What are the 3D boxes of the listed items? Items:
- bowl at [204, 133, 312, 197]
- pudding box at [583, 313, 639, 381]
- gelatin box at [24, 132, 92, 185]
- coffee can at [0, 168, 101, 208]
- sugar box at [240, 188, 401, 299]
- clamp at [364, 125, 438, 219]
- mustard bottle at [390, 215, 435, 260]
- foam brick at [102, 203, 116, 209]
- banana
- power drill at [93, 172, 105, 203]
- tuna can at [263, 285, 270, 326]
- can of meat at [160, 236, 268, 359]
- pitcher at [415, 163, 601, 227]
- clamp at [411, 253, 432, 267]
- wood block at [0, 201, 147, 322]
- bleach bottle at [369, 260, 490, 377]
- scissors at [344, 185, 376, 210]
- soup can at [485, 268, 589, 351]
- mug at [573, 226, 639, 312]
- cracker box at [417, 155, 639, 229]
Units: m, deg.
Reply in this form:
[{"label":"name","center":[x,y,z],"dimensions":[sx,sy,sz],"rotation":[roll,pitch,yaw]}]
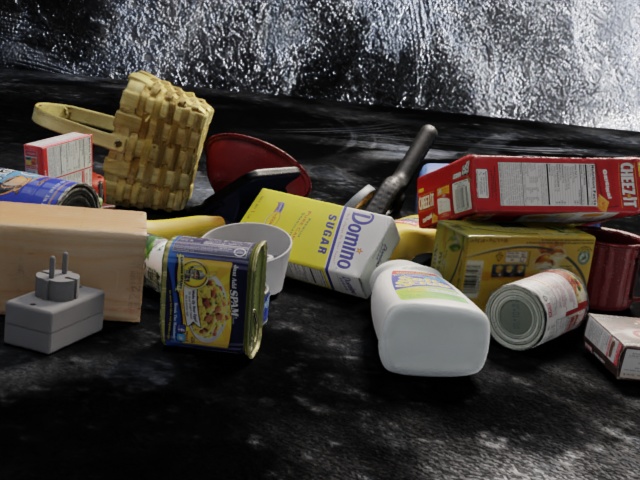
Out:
[{"label":"bowl","center":[-0.095,-0.078,1.472],"dimensions":[0.162,0.055,0.162],"rotation":[19,-24,9]},{"label":"pudding box","center":[0.324,0.106,1.031],"dimensions":[0.113,0.039,0.090],"rotation":[4,15,-9]},{"label":"gelatin box","center":[-0.294,-0.079,1.206],"dimensions":[0.030,0.073,0.089],"rotation":[11,20,24]},{"label":"coffee can","center":[-0.317,-0.022,1.124],"dimensions":[0.140,0.103,0.102],"rotation":[11,14,17]},{"label":"sugar box","center":[-0.008,0.001,1.207],"dimensions":[0.176,0.048,0.093],"rotation":[12,55,30]},{"label":"clamp","center":[0.094,-0.049,1.457],"dimensions":[0.036,0.165,0.209],"rotation":[27,41,10]},{"label":"mustard bottle","center":[0.094,0.002,1.315],"dimensions":[0.096,0.058,0.191],"rotation":[2,7,41]},{"label":"foam brick","center":[-0.284,-0.020,1.242],"dimensions":[0.078,0.053,0.051],"rotation":[14,15,34]},{"label":"banana","center":[-0.198,-0.012,1.237],"dimensions":[0.070,0.037,0.197],"rotation":[-27,-21,36]},{"label":"power drill","center":[-0.383,-0.059,1.354],"dimensions":[0.185,0.057,0.187],"rotation":[22,23,37]},{"label":"tuna can","center":[-0.092,0.059,1.040],"dimensions":[0.086,0.034,0.086],"rotation":[6,14,-2]},{"label":"can of meat","center":[-0.094,0.049,0.942],"dimensions":[0.084,0.102,0.057],"rotation":[6,14,6]},{"label":"pitcher","center":[0.254,-0.037,1.446],"dimensions":[0.243,0.149,0.145],"rotation":[5,28,10]},{"label":"clamp","center":[0.166,0.031,1.271],"dimensions":[0.171,0.039,0.120],"rotation":[0,13,-25]},{"label":"wood block","center":[-0.271,0.017,1.011],"dimensions":[0.206,0.090,0.091],"rotation":[4,14,-10]},{"label":"bleach bottle","center":[0.089,0.064,1.052],"dimensions":[0.102,0.068,0.251],"rotation":[5,11,-8]},{"label":"scissors","center":[0.004,-0.005,1.363],"dimensions":[0.016,0.096,0.201],"rotation":[42,53,8]},{"label":"soup can","center":[0.219,0.069,1.075],"dimensions":[0.069,0.068,0.102],"rotation":[16,17,35]},{"label":"mug","center":[0.337,0.036,1.237],"dimensions":[0.117,0.081,0.093],"rotation":[15,16,33]},{"label":"cracker box","center":[0.240,-0.054,1.239],"dimensions":[0.213,0.072,0.164],"rotation":[-1,-6,-16]}]
